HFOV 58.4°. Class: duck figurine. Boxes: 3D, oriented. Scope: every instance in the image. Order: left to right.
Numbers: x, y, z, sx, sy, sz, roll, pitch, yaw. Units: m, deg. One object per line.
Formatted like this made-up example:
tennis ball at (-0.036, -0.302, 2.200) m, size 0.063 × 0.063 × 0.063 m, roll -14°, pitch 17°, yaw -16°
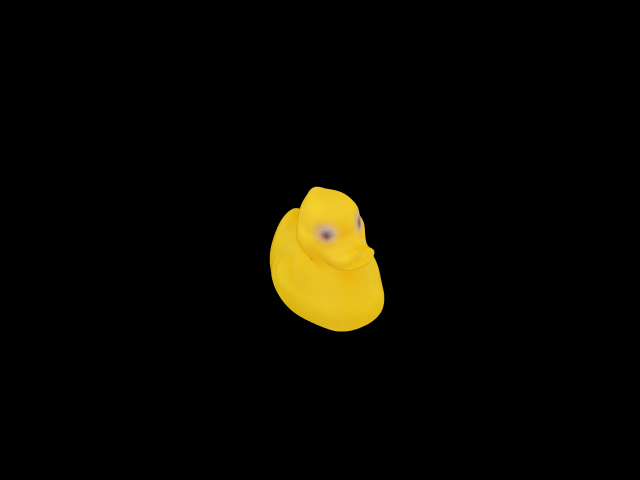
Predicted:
duck figurine at (0.004, 0.001, 0.400) m, size 0.078 × 0.086 × 0.104 m, roll -22°, pitch 45°, yaw -23°
